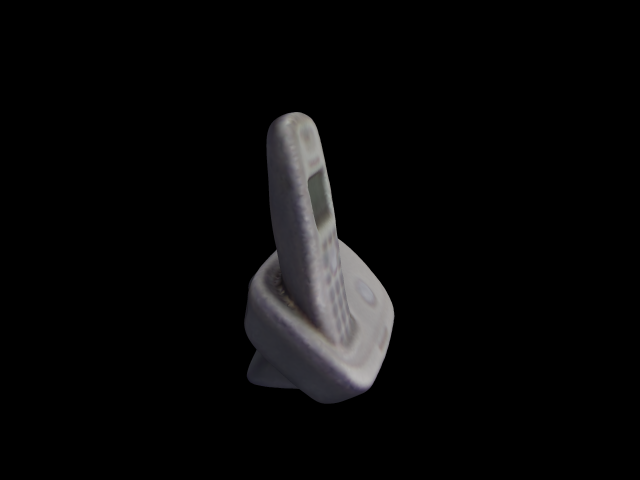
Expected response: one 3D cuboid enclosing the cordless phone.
[{"bbox_3d":[0.004,0.001,0.400,0.094,0.185,0.148,4,19,12],"label":"cordless phone"}]
